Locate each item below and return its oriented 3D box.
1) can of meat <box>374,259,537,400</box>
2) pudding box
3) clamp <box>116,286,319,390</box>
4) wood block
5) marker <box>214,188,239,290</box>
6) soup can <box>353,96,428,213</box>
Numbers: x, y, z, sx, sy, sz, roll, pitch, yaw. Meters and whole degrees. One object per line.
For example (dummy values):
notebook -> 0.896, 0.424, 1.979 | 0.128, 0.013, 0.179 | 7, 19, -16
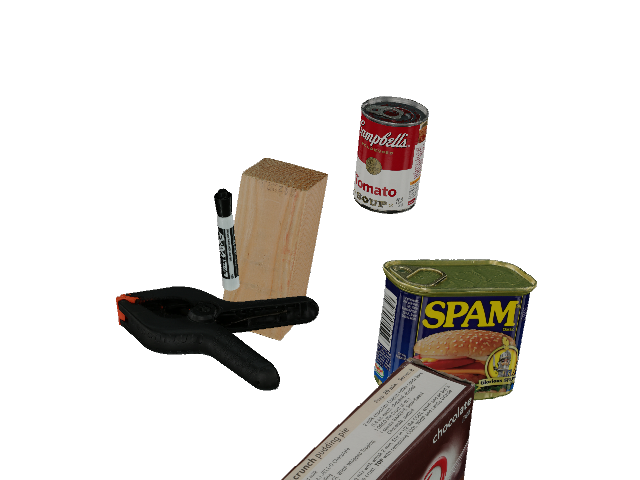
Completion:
can of meat -> 0.089, 0.061, 0.728 | 0.102, 0.084, 0.057 | 0, 18, -19
pudding box -> 0.021, 0.116, 0.454 | 0.039, 0.090, 0.113 | 21, 38, 27
clamp -> -0.087, 0.068, 0.909 | 0.172, 0.039, 0.120 | 17, 27, 20
wood block -> -0.061, 0.009, 1.379 | 0.090, 0.206, 0.090 | 16, 22, 13
marker -> -0.100, -0.001, 1.138 | 0.020, 0.121, 0.020 | -2, 32, 1
soup can -> 0.070, -0.087, 1.088 | 0.068, 0.102, 0.068 | 4, 30, -2
